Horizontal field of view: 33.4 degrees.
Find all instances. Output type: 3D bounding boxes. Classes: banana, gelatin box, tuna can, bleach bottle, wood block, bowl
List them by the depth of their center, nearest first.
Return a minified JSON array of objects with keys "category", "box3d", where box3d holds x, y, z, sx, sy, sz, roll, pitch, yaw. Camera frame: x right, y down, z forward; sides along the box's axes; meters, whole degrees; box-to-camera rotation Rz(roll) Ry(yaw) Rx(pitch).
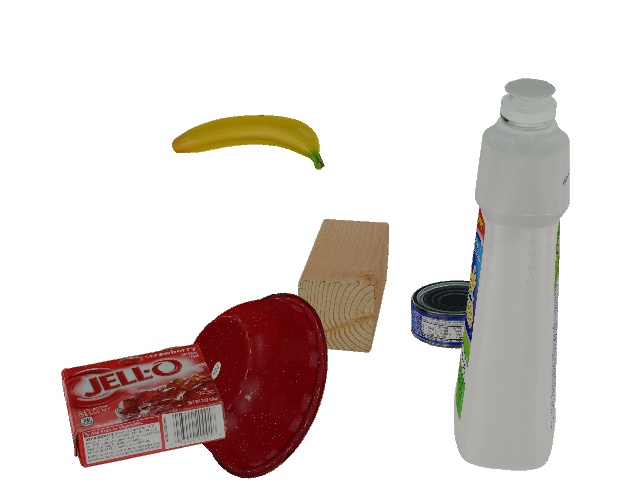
[{"category":"gelatin box","box3d":[-0.109,0.098,0.650,0.089,0.030,0.073,-9,25,-15]},{"category":"bleach bottle","box3d":[0.121,0.019,0.665,0.068,0.251,0.102,3,30,8]},{"category":"bowl","box3d":[-0.068,0.114,0.894,0.055,0.162,0.162,23,-15,-37]},{"category":"tuna can","box3d":[0.127,0.068,1.001,0.086,0.034,0.086,-3,20,1]},{"category":"banana","box3d":[-0.084,-0.128,1.319,0.198,0.037,0.069,6,40,16]},{"category":"wood block","box3d":[0.032,0.052,1.339,0.091,0.090,0.206,4,22,7]}]

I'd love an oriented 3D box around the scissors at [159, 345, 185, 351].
[{"category":"scissors","box3d":[-0.081,0.144,1.190,0.201,0.016,0.096,3,25,-14]}]
